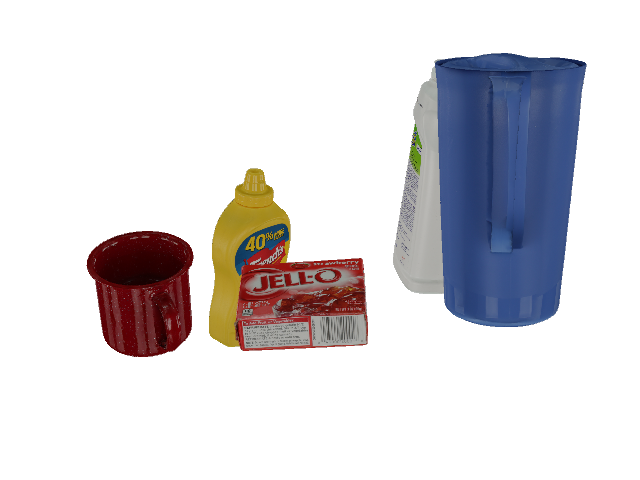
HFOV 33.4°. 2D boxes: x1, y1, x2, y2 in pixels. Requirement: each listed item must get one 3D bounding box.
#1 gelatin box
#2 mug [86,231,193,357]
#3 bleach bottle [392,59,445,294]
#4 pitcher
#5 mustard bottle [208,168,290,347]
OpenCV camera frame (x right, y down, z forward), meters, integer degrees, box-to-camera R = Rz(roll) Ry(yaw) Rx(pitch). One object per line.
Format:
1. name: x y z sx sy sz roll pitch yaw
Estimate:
1. gelatin box: -0.013 0.043 0.741 0.089 0.030 0.073 -3 29 2
2. mug: -0.151 0.055 0.945 0.093 0.081 0.117 -19 36 -27
3. bleach bottle: 0.129 -0.073 1.187 0.068 0.251 0.102 -1 25 -11
4. pitcher: 0.168 -0.046 0.972 0.149 0.243 0.145 -11 18 -34
5. mustard bottle: -0.074 0.014 1.148 0.096 0.192 0.058 -19 33 -41
